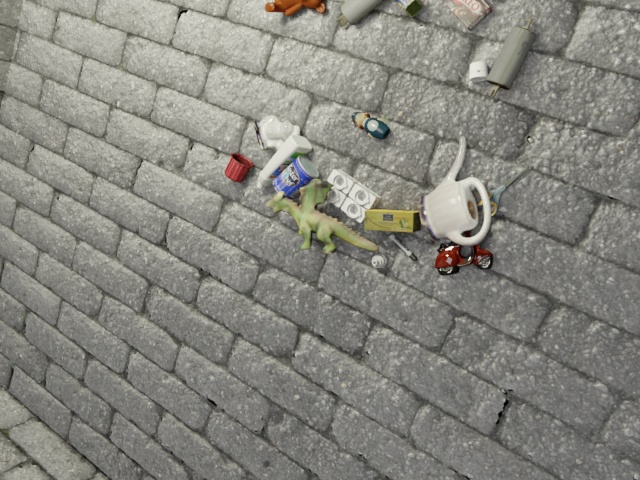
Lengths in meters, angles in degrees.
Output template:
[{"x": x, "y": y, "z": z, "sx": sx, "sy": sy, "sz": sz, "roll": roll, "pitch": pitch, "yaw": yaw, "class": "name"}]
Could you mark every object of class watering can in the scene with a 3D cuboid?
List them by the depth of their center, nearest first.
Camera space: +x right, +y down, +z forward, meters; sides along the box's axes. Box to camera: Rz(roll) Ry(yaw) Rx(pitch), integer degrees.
[{"x": 0.412, "y": -0.138, "z": 1.615, "sx": 0.222, "sy": 0.103, "sz": 0.354, "roll": -23, "pitch": 64, "yaw": 33, "class": "watering can"}]

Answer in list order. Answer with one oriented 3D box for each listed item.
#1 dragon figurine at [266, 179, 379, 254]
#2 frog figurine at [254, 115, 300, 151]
[{"x": 0.005, "y": -0.089, "z": 1.773, "sx": 0.410, "sy": 0.124, "sz": 0.238, "roll": 5, "pitch": 115, "yaw": 21, "class": "dragon figurine"}, {"x": -0.155, "y": -0.400, "z": 1.905, "sx": 0.160, "sy": 0.121, "sz": 0.139, "roll": -15, "pitch": 76, "yaw": -9, "class": "frog figurine"}]
